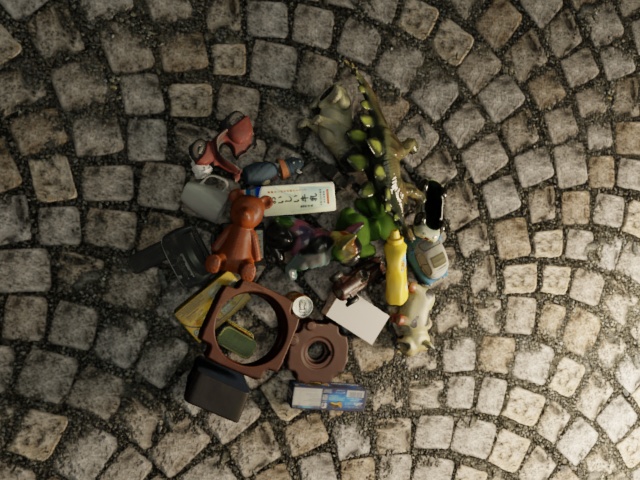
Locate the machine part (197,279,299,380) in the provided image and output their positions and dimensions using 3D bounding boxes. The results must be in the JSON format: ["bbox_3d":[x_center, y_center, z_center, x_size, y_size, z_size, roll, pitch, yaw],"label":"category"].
[{"bbox_3d":[-0.168,0.206,1.252,0.201,0.087,0.201,26,74,-14],"label":"machine part"}]

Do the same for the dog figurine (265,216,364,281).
[{"bbox_3d":[-0.003,-0.004,1.308,0.219,0.108,0.191,-26,103,28],"label":"dog figurine"}]

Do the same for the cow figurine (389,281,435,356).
[{"bbox_3d":[0.258,0.218,1.450,0.127,0.085,0.195,19,83,-13],"label":"cow figurine"}]

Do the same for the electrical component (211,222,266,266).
[{"bbox_3d":[-0.203,0.011,1.336,0.134,0.058,0.114,0,90,-14],"label":"electrical component"}]

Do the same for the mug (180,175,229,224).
[{"bbox_3d":[-0.276,-0.107,1.297,0.107,0.081,0.109,23,109,-6],"label":"mug"}]

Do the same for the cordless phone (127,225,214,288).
[{"bbox_3d":[-0.360,0.060,1.297,0.184,0.089,0.146,-25,99,-1],"label":"cordless phone"}]

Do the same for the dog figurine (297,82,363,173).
[{"bbox_3d":[0.063,-0.287,1.384,0.190,0.121,0.172,38,85,-27],"label":"dog figurine"}]

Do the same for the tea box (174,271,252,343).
[{"bbox_3d":[-0.262,0.158,1.319,0.169,0.068,0.098,-38,100,-9],"label":"tea box"}]

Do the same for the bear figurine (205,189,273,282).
[{"bbox_3d":[-0.181,-0.016,1.244,0.120,0.132,0.195,17,96,-5],"label":"bear figurine"}]

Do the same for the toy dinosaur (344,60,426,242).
[{"bbox_3d":[0.157,-0.218,1.347,0.198,0.105,0.471,-12,85,-49],"label":"toy dinosaur"}]

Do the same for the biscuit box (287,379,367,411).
[{"bbox_3d":[0.019,0.405,1.403,0.203,0.063,0.059,8,89,-15],"label":"biscuit box"}]

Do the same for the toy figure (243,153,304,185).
[{"bbox_3d":[-0.116,-0.176,1.352,0.154,0.058,0.064,-14,102,-18],"label":"toy figure"}]

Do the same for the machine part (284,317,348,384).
[{"bbox_3d":[-0.010,0.288,1.395,0.179,0.056,0.179,-1,93,-15],"label":"machine part"}]

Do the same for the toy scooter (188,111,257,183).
[{"bbox_3d":[-0.216,-0.219,1.304,0.135,0.075,0.184,49,66,-10],"label":"toy scooter"}]

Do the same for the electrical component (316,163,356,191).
[{"bbox_3d":[0.044,-0.165,1.375,0.045,0.102,0.078,-51,134,-3],"label":"electrical component"}]

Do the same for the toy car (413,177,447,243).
[{"bbox_3d":[0.293,-0.085,1.431,0.073,0.056,0.202,21,54,-13],"label":"toy car"}]

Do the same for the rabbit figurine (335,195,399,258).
[{"bbox_3d":[0.127,-0.036,1.408,0.170,0.121,0.159,-11,88,-32],"label":"rabbit figurine"}]

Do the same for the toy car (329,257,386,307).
[{"bbox_3d":[0.106,0.094,1.379,0.202,0.053,0.089,-28,82,-43],"label":"toy car"}]

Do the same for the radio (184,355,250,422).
[{"bbox_3d":[-0.242,0.339,1.249,0.131,0.229,0.073,25,82,-10],"label":"radio"}]

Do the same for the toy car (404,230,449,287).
[{"bbox_3d":[0.292,0.047,1.441,0.109,0.103,0.161,-25,96,-11],"label":"toy car"}]
